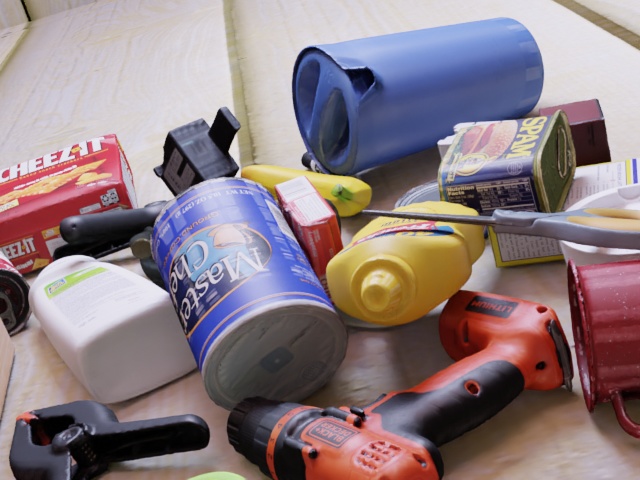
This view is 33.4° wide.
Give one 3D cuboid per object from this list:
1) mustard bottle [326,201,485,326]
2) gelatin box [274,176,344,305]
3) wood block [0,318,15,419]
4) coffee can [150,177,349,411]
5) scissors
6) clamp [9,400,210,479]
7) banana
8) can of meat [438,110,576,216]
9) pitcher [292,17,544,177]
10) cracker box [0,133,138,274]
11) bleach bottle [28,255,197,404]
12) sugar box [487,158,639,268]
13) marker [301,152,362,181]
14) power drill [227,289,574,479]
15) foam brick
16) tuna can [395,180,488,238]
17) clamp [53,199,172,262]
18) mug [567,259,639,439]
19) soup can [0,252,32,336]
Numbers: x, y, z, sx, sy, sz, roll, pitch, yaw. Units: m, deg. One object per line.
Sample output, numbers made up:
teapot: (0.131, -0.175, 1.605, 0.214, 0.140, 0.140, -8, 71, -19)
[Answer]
mustard bottle: (0.055, 0.017, 0.721, 0.096, 0.058, 0.191, -9, 9, 15)
gelatin box: (-0.005, 0.001, 0.817, 0.030, 0.073, 0.089, -18, 27, -9)
wood block: (-0.306, 0.111, 0.832, 0.090, 0.091, 0.206, -18, 24, -2)
coffee can: (-0.053, 0.037, 0.756, 0.102, 0.103, 0.140, -21, 46, -10)
scissors: (0.137, -0.013, 0.697, 0.202, 0.016, 0.096, 8, 12, 31)
clamp: (-0.152, 0.141, 0.727, 0.120, 0.039, 0.172, -28, 26, -25)
banana: (-0.005, -0.051, 1.031, 0.198, 0.069, 0.037, 11, 74, 58)
can of meat: (0.145, -0.054, 0.826, 0.084, 0.057, 0.102, -5, 29, 28)
pitcher: (0.098, -0.150, 1.090, 0.242, 0.145, 0.149, -16, 34, -24)
cracker box: (-0.290, -0.043, 1.186, 0.164, 0.072, 0.214, -19, 23, -6)
bleach bottle: (-0.186, 0.057, 0.910, 0.102, 0.068, 0.251, -23, 22, -19)
sugar box: (0.226, -0.025, 0.839, 0.176, 0.048, 0.093, -5, 27, 19)
marker: (0.010, -0.074, 1.121, 0.020, 0.020, 0.121, -24, 24, -16)
power drill: (0.050, 0.099, 0.668, 0.187, 0.057, 0.185, -32, 24, -28)
foam brick: (0.219, -0.072, 0.907, 0.053, 0.078, 0.051, -9, 23, 12)
tuna can: (0.110, -0.022, 0.922, 0.086, 0.034, 0.086, -14, 24, 6)
clamp: (-0.166, -0.015, 1.052, 0.209, 0.036, 0.165, -15, -5, -25)
mug: (0.195, 0.062, 0.627, 0.081, 0.093, 0.117, -7, 54, 9)
soup can: (-0.316, 0.047, 1.010, 0.068, 0.068, 0.102, -26, 24, -20)
